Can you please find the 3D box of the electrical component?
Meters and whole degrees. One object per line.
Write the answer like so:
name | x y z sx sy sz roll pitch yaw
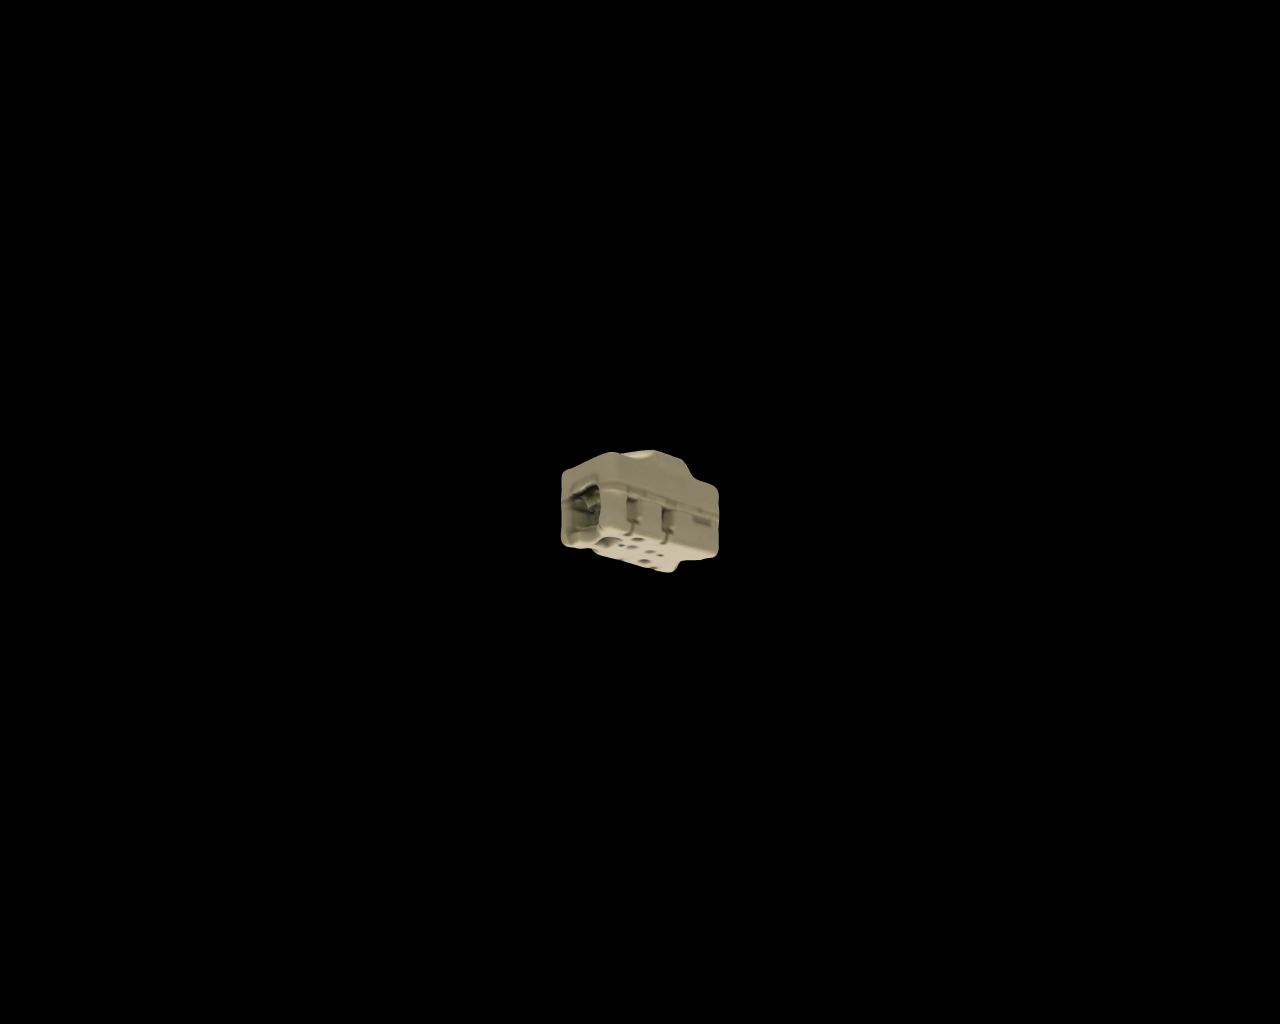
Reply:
electrical component | 0.001 -0.003 0.650 0.089 0.056 0.050 17 -27 -38
